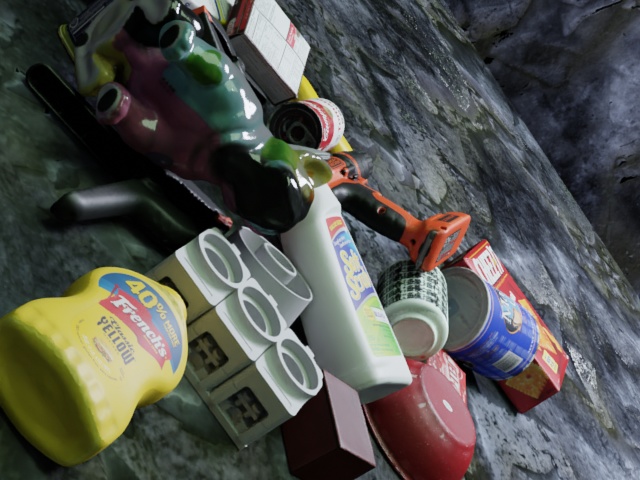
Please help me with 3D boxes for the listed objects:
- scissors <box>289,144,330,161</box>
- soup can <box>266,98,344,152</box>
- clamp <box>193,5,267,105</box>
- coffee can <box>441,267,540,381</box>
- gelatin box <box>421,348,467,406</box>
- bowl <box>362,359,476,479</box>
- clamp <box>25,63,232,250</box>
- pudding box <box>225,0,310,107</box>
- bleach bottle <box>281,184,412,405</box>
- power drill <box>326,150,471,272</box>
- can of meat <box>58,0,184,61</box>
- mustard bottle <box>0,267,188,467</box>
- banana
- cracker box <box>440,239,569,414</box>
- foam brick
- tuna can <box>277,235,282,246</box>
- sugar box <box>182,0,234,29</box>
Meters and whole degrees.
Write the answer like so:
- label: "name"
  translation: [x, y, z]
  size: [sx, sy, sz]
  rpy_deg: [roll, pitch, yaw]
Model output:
- label: "scissors"
  translation: [-0.055, -0.083, 1.107]
  size: [0.201, 0.016, 0.096]
  rpy_deg: [19, 47, -38]
- label: "soup can"
  translation: [-0.015, -0.131, 1.251]
  size: [0.068, 0.069, 0.102]
  rpy_deg: [55, 19, 1]
- label: "clamp"
  translation: [-0.095, -0.169, 1.142]
  size: [0.171, 0.039, 0.120]
  rpy_deg: [54, 13, -44]
- label: "coffee can"
  translation: [0.190, 0.103, 1.292]
  size: [0.140, 0.103, 0.103]
  rpy_deg: [31, 31, -48]
- label: "gelatin box"
  translation: [0.132, 0.154, 1.189]
  size: [0.073, 0.030, 0.089]
  rpy_deg: [49, 21, -15]
- label: "bowl"
  translation: [0.107, 0.177, 1.063]
  size: [0.162, 0.055, 0.162]
  rpy_deg: [45, 23, -25]
- label: "clamp"
  translation: [-0.153, -0.053, 0.869]
  size: [0.209, 0.036, 0.165]
  rpy_deg: [27, 32, -51]
- label: "pudding box"
  translation: [-0.061, -0.226, 1.234]
  size: [0.113, 0.039, 0.090]
  rpy_deg: [47, 42, -36]
- label: "bleach bottle"
  translation: [0.005, 0.029, 1.006]
  size: [0.102, 0.068, 0.251]
  rpy_deg: [13, 53, -61]
- label: "power drill"
  translation: [0.072, -0.041, 1.213]
  size: [0.188, 0.057, 0.184]
  rpy_deg: [28, 25, 16]
- label: "can of meat"
  translation: [-0.172, -0.191, 0.972]
  size: [0.057, 0.084, 0.102]
  rpy_deg: [60, 21, 15]
- label: "mustard bottle"
  translation: [-0.134, 0.067, 0.692]
  size: [0.096, 0.058, 0.191]
  rpy_deg: [54, 20, -1]
- label: "banana"
  translation: [-0.001, -0.152, 1.359]
  size: [0.198, 0.037, 0.069]
  rpy_deg: [59, 23, 12]
- label: "cracker box"
  translation: [0.249, 0.112, 1.455]
  size: [0.214, 0.072, 0.164]
  rpy_deg: [56, 20, 3]
- label: "foam brick"
  translation: [0.005, 0.157, 0.872]
  size: [0.053, 0.051, 0.078]
  rpy_deg: [38, 27, -40]
- label: "tuna can"
  translation: [-0.007, 0.001, 1.111]
  size: [0.086, 0.034, 0.086]
  rpy_deg: [45, 22, -25]
- label: "sugar box"
  translation: [-0.126, -0.268, 1.249]
  size: [0.176, 0.048, 0.093]
  rpy_deg: [25, 38, -49]
